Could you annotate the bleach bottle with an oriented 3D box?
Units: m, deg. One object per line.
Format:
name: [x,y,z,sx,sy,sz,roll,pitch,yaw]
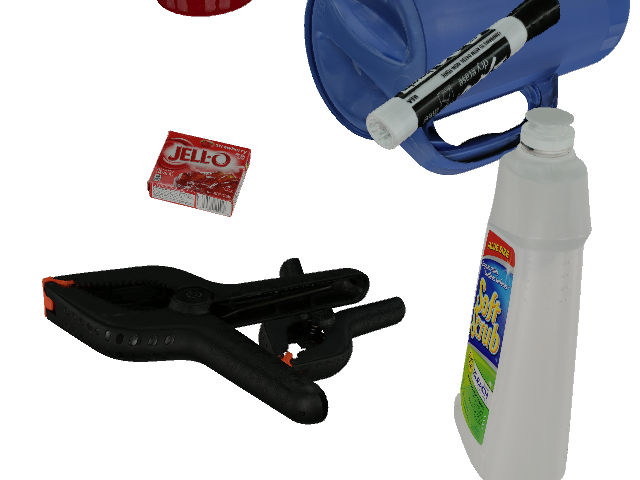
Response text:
bleach bottle: [0.132,0.034,0.685,0.068,0.251,0.102,-3,29,-5]

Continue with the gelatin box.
gelatin box: [-0.123,-0.069,1.086,0.089,0.073,0.030,14,-37,3]

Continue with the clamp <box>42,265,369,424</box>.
clamp: [-0.073,0.046,0.683,0.210,0.036,0.164,11,26,15]

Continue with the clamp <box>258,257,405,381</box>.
clamp: [-0.011,0.068,0.917,0.120,0.039,0.171,20,27,22]

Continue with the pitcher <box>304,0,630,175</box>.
pitcher: [0.122,-0.155,0.803,0.242,0.149,0.145,-18,34,-33]

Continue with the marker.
marker: [0.069,-0.082,0.495,0.121,0.020,0.020,-38,18,-24]

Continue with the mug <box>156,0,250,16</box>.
mug: [-0.100,-0.220,0.795,0.117,0.081,0.093,0,39,5]
